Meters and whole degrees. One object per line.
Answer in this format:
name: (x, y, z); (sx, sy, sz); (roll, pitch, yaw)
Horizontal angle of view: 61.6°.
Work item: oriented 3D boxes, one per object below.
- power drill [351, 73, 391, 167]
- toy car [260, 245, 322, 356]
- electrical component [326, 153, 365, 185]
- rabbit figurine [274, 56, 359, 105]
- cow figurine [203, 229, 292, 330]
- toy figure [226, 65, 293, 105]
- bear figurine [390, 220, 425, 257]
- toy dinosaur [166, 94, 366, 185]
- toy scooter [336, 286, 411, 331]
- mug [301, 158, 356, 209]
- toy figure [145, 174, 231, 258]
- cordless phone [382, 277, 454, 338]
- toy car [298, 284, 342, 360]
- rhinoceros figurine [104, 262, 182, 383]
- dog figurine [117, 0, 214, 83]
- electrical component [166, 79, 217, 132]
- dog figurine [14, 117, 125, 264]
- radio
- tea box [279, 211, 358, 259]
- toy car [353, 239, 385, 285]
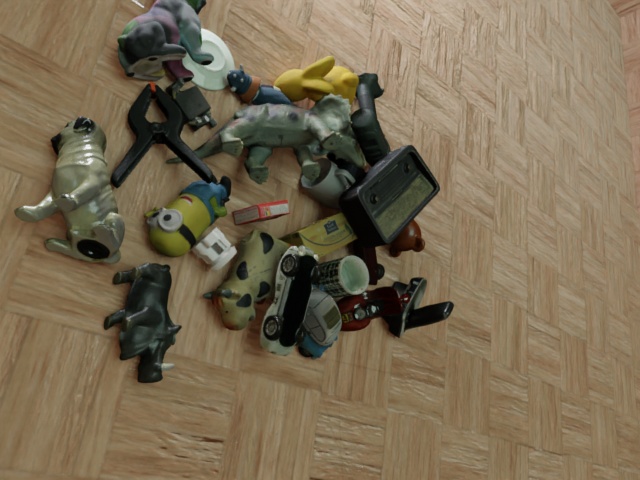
power drill: (0.123, -0.278, 1.292); (0.231, 0.086, 0.207); (41, 47, -62)
toy car: (-0.053, 0.108, 0.973); (0.073, 0.056, 0.201); (23, 78, -42)
electrical component: (0.061, -0.150, 1.222); (0.119, 0.075, 0.048); (38, 55, -33)
rabbit figurine: (-0.011, -0.328, 1.175); (0.173, 0.162, 0.121); (0, 90, -24)
cow figurine: (-0.132, 0.072, 0.983); (0.127, 0.086, 0.195); (34, 60, -37)
toy figure: (-0.128, -0.298, 1.108); (0.154, 0.058, 0.064); (27, 56, -28)
bear figurine: (0.182, -0.066, 1.282); (0.132, 0.120, 0.196); (17, 72, -34)
toy dinosaur: (-0.087, -0.210, 1.054); (0.405, 0.131, 0.192); (2, 40, -13)
toy scooter: (0.113, 0.143, 1.146); (0.184, 0.135, 0.075); (-15, 90, -42)
mug: (0.031, -0.120, 1.172); (0.107, 0.110, 0.081); (43, 46, -41)
toy figure: (-0.222, -0.044, 0.939); (0.180, 0.082, 0.089); (-49, 118, -42)
cordless phone: (0.237, 0.141, 1.223); (0.088, 0.184, 0.146); (50, 51, -14)
toy car: (-0.012, 0.153, 1.055); (0.109, 0.103, 0.161); (-36, 101, -40)
rhinoceros figurine: (-0.276, 0.129, 0.854); (0.112, 0.073, 0.190); (17, 65, -49)
dog figurine: (-0.285, -0.403, 0.969); (0.191, 0.108, 0.219); (-9, 80, -40)
electrical component: (-0.240, -0.250, 1.002); (0.078, 0.045, 0.102); (-36, 103, -40)
dog figurine: (-0.350, -0.077, 0.833); (0.172, 0.121, 0.191); (73, 16, -47)
radio: (0.149, -0.097, 1.143); (0.229, 0.073, 0.131); (-43, 106, -36)
tea box: (-0.002, -0.003, 1.110); (0.169, 0.098, 0.068); (-24, 94, -41)
toy car: (0.097, 0.005, 1.225); (0.089, 0.053, 0.202); (14, 65, -49)
